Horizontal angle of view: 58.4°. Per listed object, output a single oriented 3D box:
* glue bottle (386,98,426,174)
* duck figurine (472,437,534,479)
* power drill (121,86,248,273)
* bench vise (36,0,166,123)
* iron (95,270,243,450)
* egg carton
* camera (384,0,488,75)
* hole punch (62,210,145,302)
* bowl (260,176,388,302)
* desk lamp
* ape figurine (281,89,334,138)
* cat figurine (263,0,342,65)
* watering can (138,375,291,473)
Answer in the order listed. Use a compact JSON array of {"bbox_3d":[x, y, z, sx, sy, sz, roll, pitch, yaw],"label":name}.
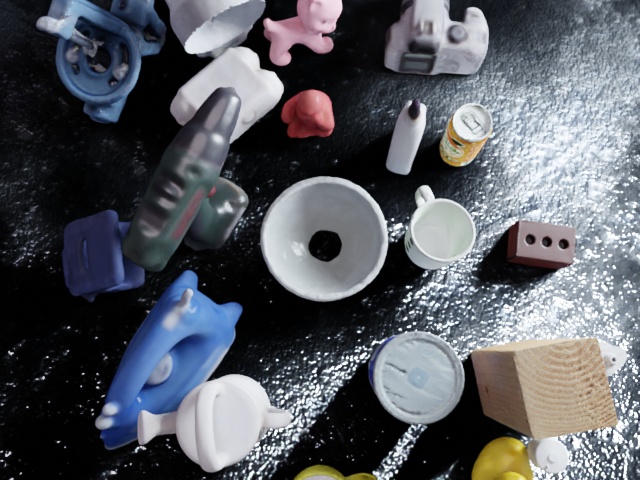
[{"bbox_3d":[0.117,-0.146,0.750,0.037,0.173,0.078,15,81,5],"label":"glue bottle"},{"bbox_3d":[0.234,0.302,0.711,0.077,0.086,0.105,15,81,5],"label":"duck figurine"},{"bbox_3d":[-0.155,-0.061,0.726,0.075,0.208,0.230,29,82,7],"label":"power drill"},{"bbox_3d":[-0.299,-0.285,0.765,0.121,0.220,0.207,3,80,3],"label":"bench vise"},{"bbox_3d":[-0.213,0.164,0.722,0.118,0.141,0.258,33,83,7],"label":"iron"},{"bbox_3d":[-0.132,-0.201,0.821,0.150,0.069,0.107,-43,81,-6],"label":"egg carton"},{"bbox_3d":[0.166,-0.318,0.816,0.143,0.101,0.137,4,80,3],"label":"camera"},{"bbox_3d":[-0.301,0.023,0.775,0.101,0.091,0.108,-10,80,0],"label":"hole punch"},{"bbox_3d":[0.007,0.003,0.777,0.167,0.075,0.167,0,80,2],"label":"bowl"},{"bbox_3d":[-0.161,-0.333,0.772,0.118,0.213,0.203,-31,80,-3],"label":"desk lamp"},{"bbox_3d":[-0.014,-0.181,0.802,0.077,0.092,0.076,38,83,8],"label":"ape figurine"},{"bbox_3d":[-0.021,-0.316,0.813,0.128,0.118,0.067,-19,80,-1],"label":"cat figurine"},{"bbox_3d":[-0.126,0.220,0.682,0.173,0.194,0.101,-25,80,-2],"label":"watering can"}]
